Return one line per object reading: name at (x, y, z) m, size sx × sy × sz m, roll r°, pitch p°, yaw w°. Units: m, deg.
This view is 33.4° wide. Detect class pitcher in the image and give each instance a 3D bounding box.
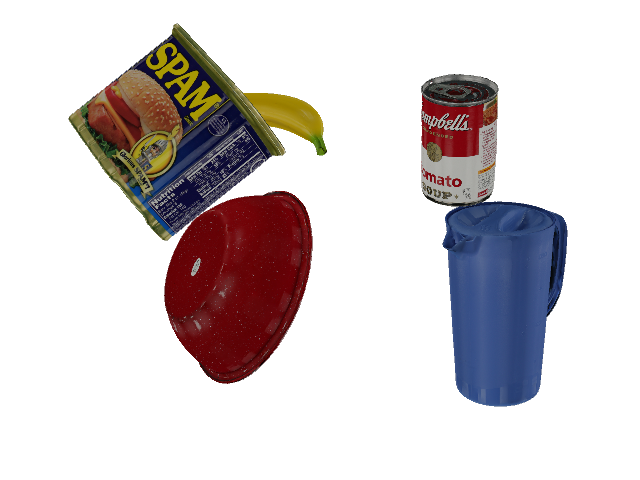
pitcher at (0.233, 0.077, 1.343) m, size 0.149 × 0.243 × 0.145 m, roll 1°, pitch 21°, yaw 12°

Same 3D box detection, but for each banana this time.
banana at (-0.078, -0.139, 1.203) m, size 0.198 × 0.037 × 0.069 m, roll 9°, pitch 43°, yaw 18°

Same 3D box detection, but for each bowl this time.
bowl at (-0.076, 0.028, 0.836) m, size 0.055 × 0.162 × 0.162 m, roll 23°, pitch -12°, yaw -31°

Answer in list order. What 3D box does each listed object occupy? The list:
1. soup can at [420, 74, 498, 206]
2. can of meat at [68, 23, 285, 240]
soup can at (0.124, -0.090, 0.963) m, size 0.068 × 0.102 × 0.068 m, roll -2°, pitch 30°, yaw 1°
can of meat at (-0.083, -0.061, 0.600) m, size 0.102 × 0.084 × 0.057 m, roll 49°, pitch -3°, yaw 39°
